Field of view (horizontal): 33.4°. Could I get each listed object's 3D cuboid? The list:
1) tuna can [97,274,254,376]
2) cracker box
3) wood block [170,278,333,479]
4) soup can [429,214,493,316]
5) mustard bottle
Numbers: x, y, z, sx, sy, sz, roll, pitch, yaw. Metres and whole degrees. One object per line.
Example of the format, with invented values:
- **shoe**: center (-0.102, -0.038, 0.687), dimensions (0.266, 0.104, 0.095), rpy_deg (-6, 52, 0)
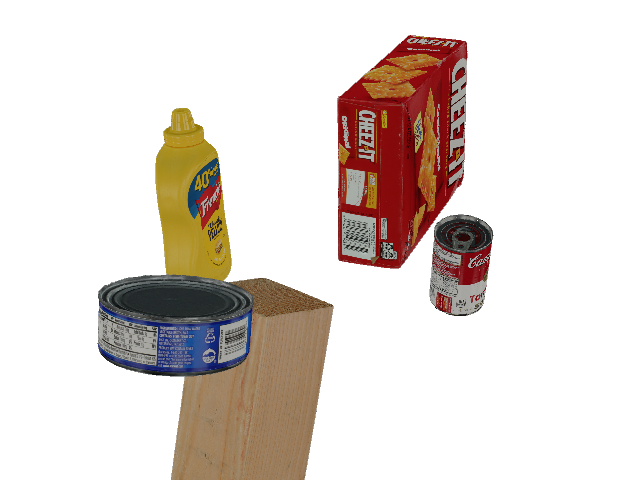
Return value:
- **tuna can**: center (-0.080, 0.046, 0.593), dimensions (0.086, 0.034, 0.086), rpy_deg (4, 13, -1)
- **cracker box**: center (0.084, -0.092, 1.037), dimensions (0.072, 0.164, 0.213), rpy_deg (10, 28, 21)
- **wood block**: center (-0.064, 0.147, 0.955), dimensions (0.090, 0.206, 0.090), rpy_deg (20, 17, 38)
- **soup can**: center (0.164, 0.030, 1.253), dimensions (0.068, 0.102, 0.068), rpy_deg (0, 38, 0)
- **mustard bottle**: center (-0.135, -0.044, 1.115), dimensions (0.058, 0.192, 0.096), rpy_deg (5, 26, 21)
